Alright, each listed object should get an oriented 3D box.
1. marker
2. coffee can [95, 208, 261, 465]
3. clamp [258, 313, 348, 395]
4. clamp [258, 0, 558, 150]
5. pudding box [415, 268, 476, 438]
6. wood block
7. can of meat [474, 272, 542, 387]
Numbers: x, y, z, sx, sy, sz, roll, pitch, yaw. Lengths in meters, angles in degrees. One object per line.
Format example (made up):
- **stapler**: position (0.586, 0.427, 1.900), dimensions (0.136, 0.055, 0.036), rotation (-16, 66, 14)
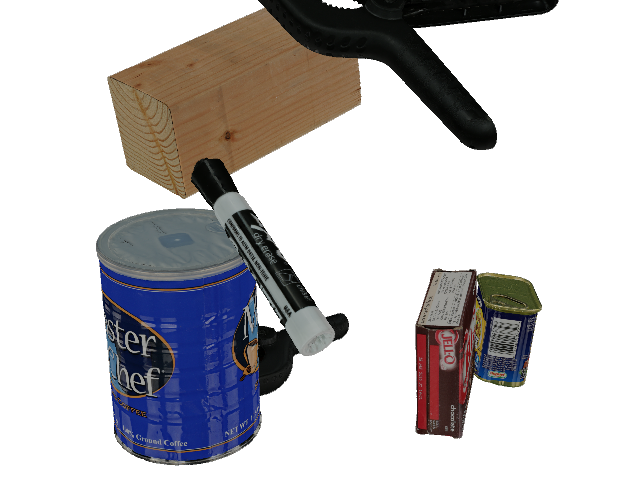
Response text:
- **marker**: position (-0.031, 0.004, 0.517), dimensions (0.020, 0.121, 0.020), rotation (-25, -31, -17)
- **coffee can**: position (-0.092, 0.062, 0.710), dimensions (0.103, 0.140, 0.103), rotation (0, 23, 0)
- **clamp**: position (-0.062, 0.091, 0.986), dimensions (0.120, 0.039, 0.171), rotation (18, 29, 25)
- **clamp**: position (0.046, -0.141, 0.712), dimensions (0.210, 0.164, 0.036), rotation (16, -39, 6)
- **pudding box**: position (0.096, 0.082, 0.807), dimensions (0.039, 0.090, 0.113), rotation (3, 21, 11)
- **wood block**: position (-0.069, -0.131, 0.937), dimensions (0.205, 0.091, 0.090), rotation (-31, 42, -32)
- **can of meat**: position (0.182, 0.089, 1.070), dimensions (0.057, 0.084, 0.102), rotation (7, 17, 1)
